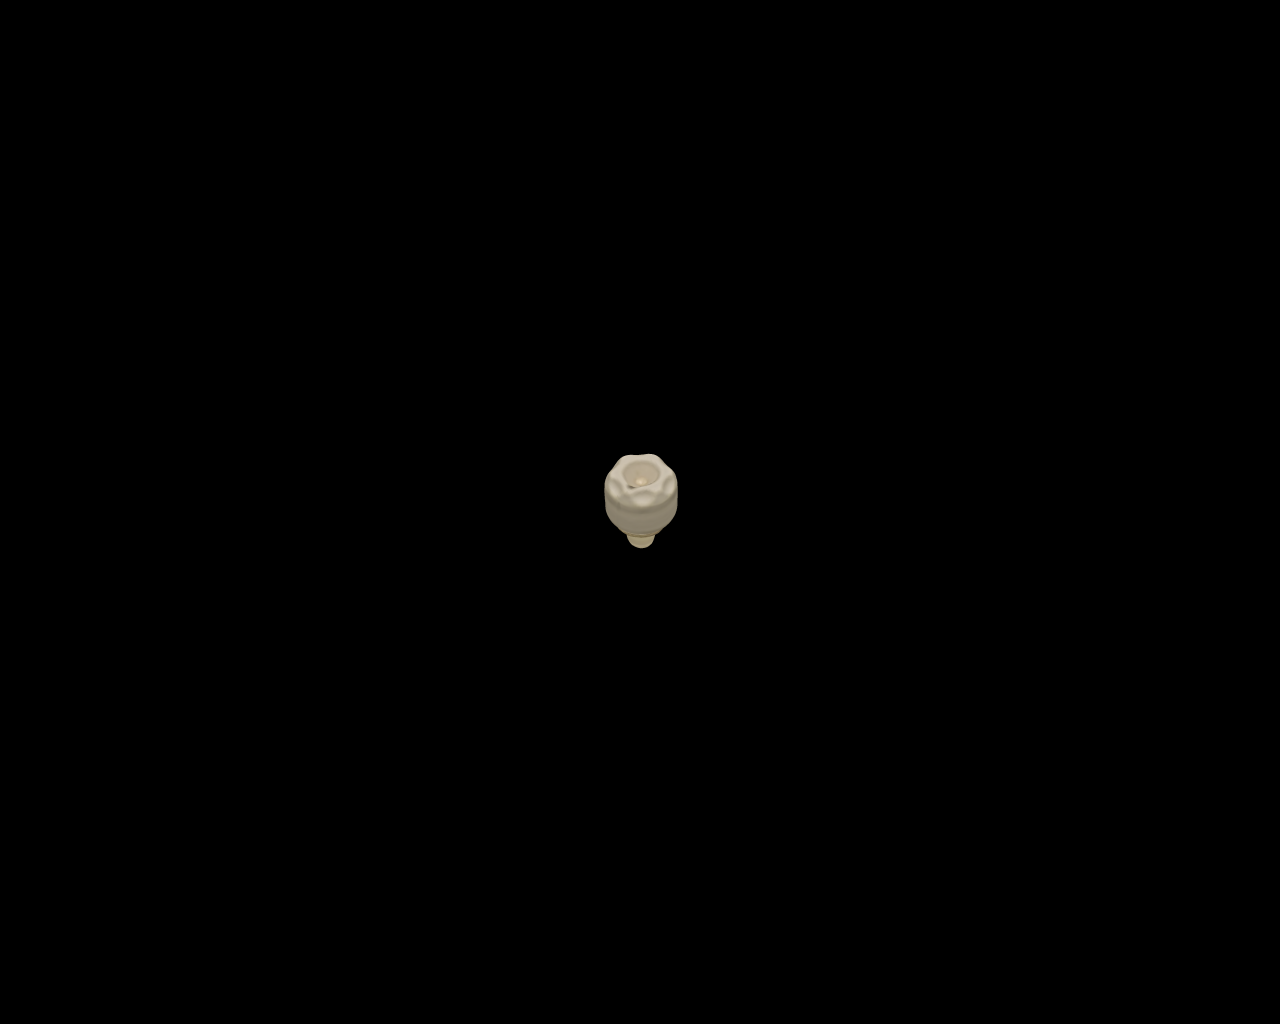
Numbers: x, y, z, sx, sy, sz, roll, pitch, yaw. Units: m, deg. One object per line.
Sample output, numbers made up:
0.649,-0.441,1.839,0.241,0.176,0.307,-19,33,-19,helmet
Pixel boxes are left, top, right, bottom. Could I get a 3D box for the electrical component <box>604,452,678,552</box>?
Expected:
0.001,-0.003,0.650,0.043,0.043,0.062,0,-44,0,electrical component
